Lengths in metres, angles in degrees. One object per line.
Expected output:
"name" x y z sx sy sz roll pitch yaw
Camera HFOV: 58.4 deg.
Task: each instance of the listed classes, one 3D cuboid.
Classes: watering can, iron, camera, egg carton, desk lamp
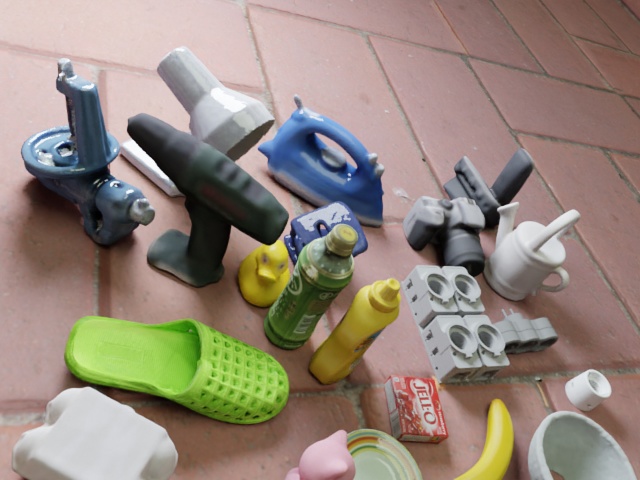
"watering can" 0.379 0.010 1.020 0.172 0.194 0.101 38 44 7
"iron" 0.029 -0.139 1.003 0.258 0.141 0.119 33 44 2
"camera" 0.241 -0.007 1.028 0.143 0.100 0.136 10 47 -20
"egg carton" -0.228 0.223 0.593 0.150 0.069 0.107 29 44 -2
"desk lamp" -0.187 -0.164 0.858 0.203 0.213 0.118 38 44 8

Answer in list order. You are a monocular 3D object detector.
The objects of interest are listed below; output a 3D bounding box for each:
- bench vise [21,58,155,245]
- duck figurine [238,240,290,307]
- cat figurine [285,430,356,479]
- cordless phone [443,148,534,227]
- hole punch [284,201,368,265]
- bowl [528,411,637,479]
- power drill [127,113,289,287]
"bench vise" -0.291 -0.116 0.754 0.207 0.219 0.121 26 44 -5
"duck figurine" -0.072 0.034 0.834 0.077 0.086 0.104 21 45 -10
"cat figurine" -0.012 0.272 0.630 0.128 0.117 0.067 -24 65 -41
"cordless phone" 0.341 -0.128 1.130 0.094 0.185 0.147 -7 55 -32
"hole punch" 0.008 0.003 0.901 0.101 0.091 0.108 -8 56 -33
"bowl" 0.354 0.333 0.803 0.168 0.074 0.167 15 46 -16
"power drill" -0.164 -0.038 0.762 0.230 0.208 0.076 27 44 -4
